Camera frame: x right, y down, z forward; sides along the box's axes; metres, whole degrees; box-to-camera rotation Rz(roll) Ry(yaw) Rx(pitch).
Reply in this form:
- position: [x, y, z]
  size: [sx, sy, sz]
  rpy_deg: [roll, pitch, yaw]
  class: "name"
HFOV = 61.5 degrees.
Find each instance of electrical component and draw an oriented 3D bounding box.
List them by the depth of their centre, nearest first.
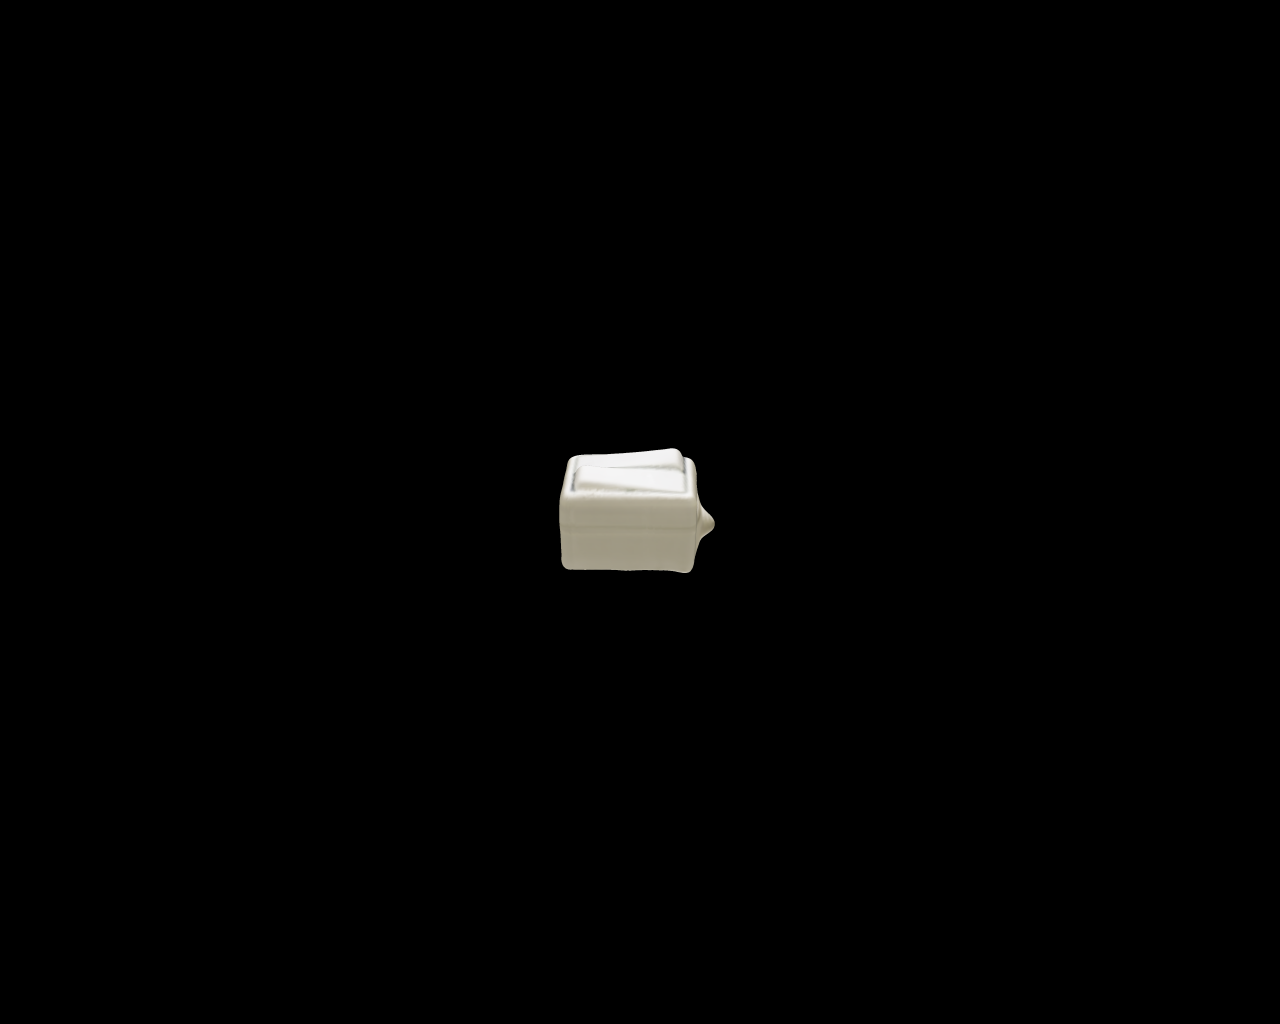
- position: [0.001, -0.003, 0.650]
  size: [0.096, 0.061, 0.062]
  rpy_deg: [1, 28, 2]
  class: "electrical component"
